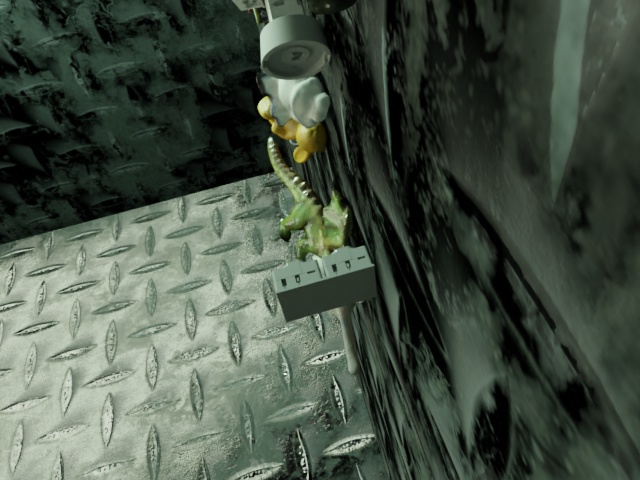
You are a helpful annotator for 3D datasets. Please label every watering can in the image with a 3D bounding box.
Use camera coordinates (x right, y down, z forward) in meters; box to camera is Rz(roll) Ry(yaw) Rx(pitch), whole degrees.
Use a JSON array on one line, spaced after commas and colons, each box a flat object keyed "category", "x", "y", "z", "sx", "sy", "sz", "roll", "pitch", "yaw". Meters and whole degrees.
[{"category": "watering can", "x": 0.052, "y": 0.142, "z": 1.294, "sx": 0.219, "sy": 0.104, "sz": 0.356, "roll": 80, "pitch": 177, "yaw": -55}]

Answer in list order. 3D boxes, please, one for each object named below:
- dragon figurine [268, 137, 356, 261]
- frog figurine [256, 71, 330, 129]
[{"category": "dragon figurine", "x": 0.003, "y": -0.057, "z": 1.134, "sx": 0.241, "sy": 0.123, "sz": 0.408, "roll": -13, "pitch": 102, "yaw": 57}, {"category": "frog figurine", "x": -0.028, "y": -0.280, "z": 0.982, "sx": 0.160, "sy": 0.124, "sz": 0.135, "roll": 13, "pitch": 115, "yaw": 45}]
